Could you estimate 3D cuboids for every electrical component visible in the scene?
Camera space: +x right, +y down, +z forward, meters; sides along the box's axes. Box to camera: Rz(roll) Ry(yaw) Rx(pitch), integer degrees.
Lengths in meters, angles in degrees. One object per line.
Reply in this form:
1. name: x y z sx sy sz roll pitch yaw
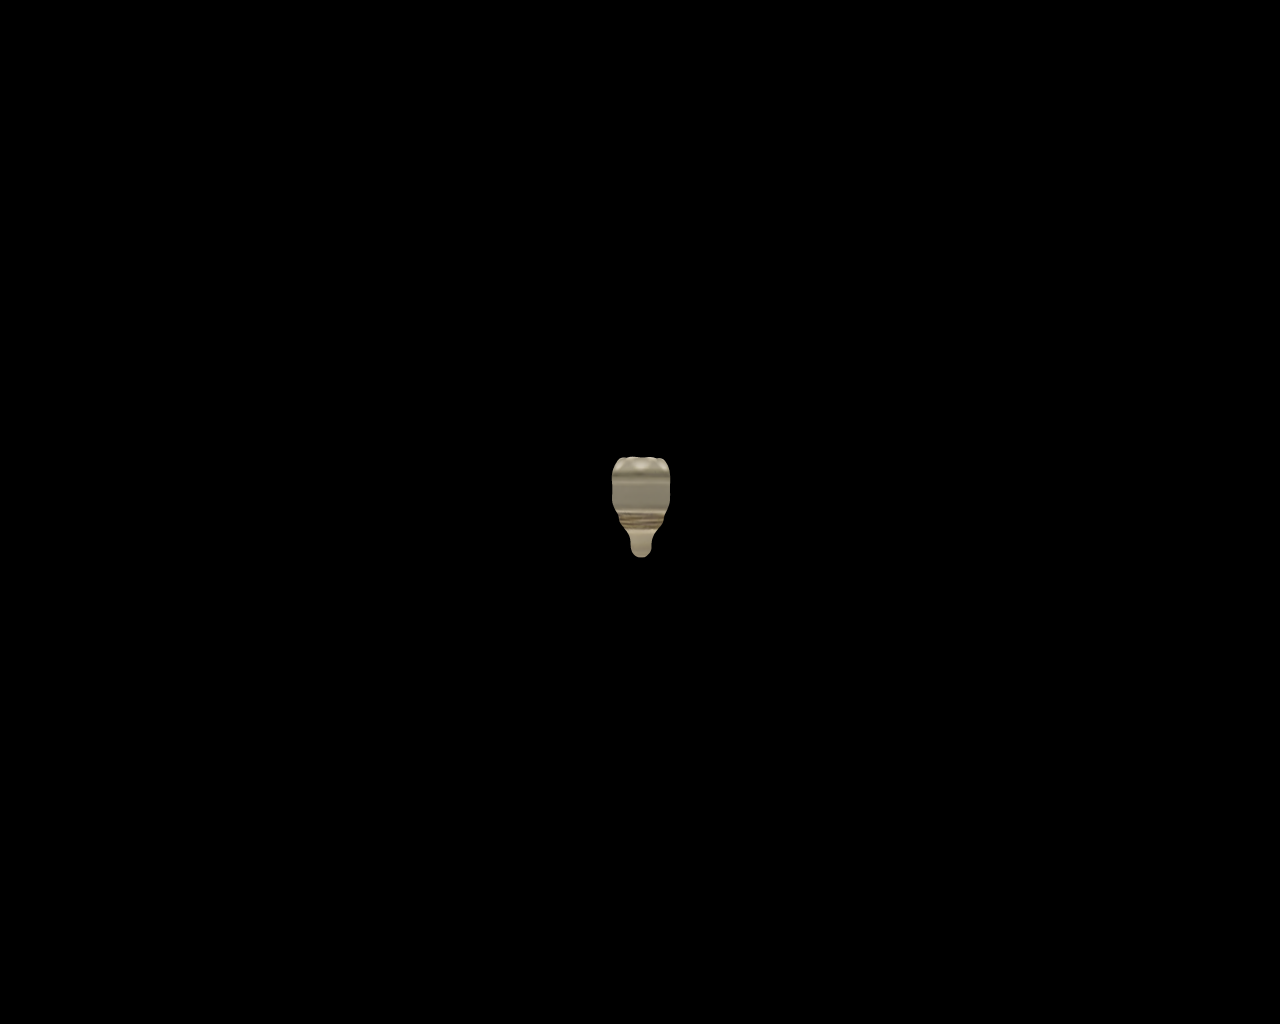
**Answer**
1. electrical component: 0.001 -0.003 0.650 0.035 0.061 0.035 0 0 0
